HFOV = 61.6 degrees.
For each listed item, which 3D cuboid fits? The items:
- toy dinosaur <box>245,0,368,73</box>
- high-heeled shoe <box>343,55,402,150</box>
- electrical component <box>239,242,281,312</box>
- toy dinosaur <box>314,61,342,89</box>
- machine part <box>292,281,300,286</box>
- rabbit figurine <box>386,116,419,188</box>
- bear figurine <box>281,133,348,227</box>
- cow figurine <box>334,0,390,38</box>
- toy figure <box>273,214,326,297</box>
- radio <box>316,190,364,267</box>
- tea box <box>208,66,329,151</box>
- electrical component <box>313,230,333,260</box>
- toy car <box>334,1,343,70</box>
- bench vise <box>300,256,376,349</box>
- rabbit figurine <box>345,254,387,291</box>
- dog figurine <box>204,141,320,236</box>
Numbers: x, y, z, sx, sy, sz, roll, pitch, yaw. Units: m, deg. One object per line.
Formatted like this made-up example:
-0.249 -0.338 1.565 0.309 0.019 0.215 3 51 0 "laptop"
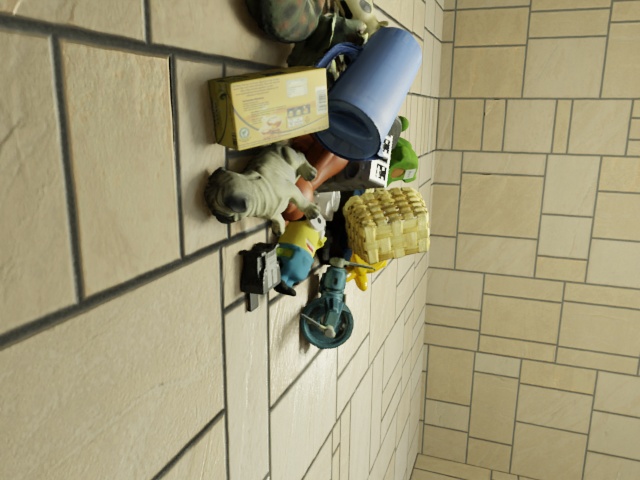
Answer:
-0.054 -0.387 0.867 0.404 0.131 0.192 -8 102 -64 "toy dinosaur"
0.107 -0.305 1.143 0.248 0.086 0.145 58 14 -58 "high-heeled shoe"
-0.104 0.068 0.935 0.075 0.048 0.119 -27 119 -67 "electrical component"
0.049 -0.304 1.205 0.470 0.105 0.198 52 41 -65 "toy dinosaur"
-0.045 0.034 1.109 0.084 0.039 0.139 80 22 -50 "machine part"
0.163 -0.235 1.324 0.159 0.121 0.170 81 -9 -62 "rabbit figurine"
-0.040 -0.126 1.003 0.196 0.132 0.120 -45 173 -20 "bear figurine"
0.079 -0.489 1.132 0.194 0.085 0.127 53 15 -39 "cow figurine"
-0.050 0.016 1.029 0.082 0.089 0.180 85 27 -65 "toy figure"
0.054 -0.053 1.318 0.131 0.073 0.229 73 30 -49 "radio"
-0.073 -0.201 0.805 0.169 0.068 0.098 -19 118 -33 "tea box"
-0.002 -0.004 1.178 0.021 0.063 0.094 -3 97 -70 "electrical component"
0.066 -0.481 1.262 0.073 0.056 0.201 -67 156 -54 "toy car"
0.027 0.151 1.191 0.240 0.129 0.223 -75 -172 -84 "bench vise"
0.124 0.057 1.474 0.173 0.122 0.162 152 -41 -79 "rabbit figurine"
-0.103 -0.101 0.841 0.190 0.121 0.172 19 43 -53 "dog figurine"
